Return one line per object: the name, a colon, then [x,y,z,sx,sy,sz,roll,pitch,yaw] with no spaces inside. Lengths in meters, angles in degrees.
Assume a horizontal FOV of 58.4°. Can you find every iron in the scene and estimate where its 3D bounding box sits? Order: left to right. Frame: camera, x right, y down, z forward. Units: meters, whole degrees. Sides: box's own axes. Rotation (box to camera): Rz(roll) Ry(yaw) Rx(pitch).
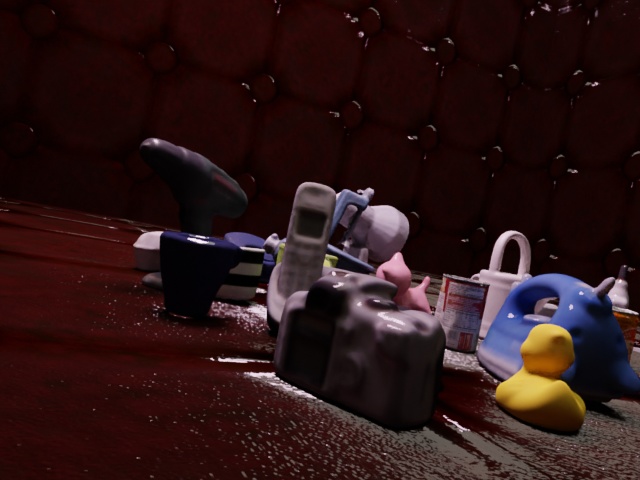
iron: [0.268,0.102,0.695,0.119,0.141,0.258,11,1,-10]

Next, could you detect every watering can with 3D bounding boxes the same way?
watering can: [0.334,0.082,1.002,0.172,0.194,0.101,12,1,36]

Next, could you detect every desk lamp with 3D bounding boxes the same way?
desk lamp: [0.073,0.016,1.191,0.204,0.213,0.117,10,1,-39]

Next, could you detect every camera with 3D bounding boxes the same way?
camera: [0.054,0.084,0.496,0.142,0.101,0.137,12,2,43]

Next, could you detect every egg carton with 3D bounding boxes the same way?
egg carton: [-0.252,0.028,1.025,0.150,0.069,0.107,11,1,0]

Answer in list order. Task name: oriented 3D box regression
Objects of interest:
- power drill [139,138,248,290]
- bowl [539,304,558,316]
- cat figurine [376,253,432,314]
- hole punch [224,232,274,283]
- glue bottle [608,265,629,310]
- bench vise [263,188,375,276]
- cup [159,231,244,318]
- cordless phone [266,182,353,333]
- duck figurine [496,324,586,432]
power drill: [-0.197,-0.029,0.860,0.075,0.208,0.230,12,1,26]
bowl: [0.379,0.150,1.129,0.167,0.075,0.167,11,1,0]
cat figurine: [0.145,0.083,1.009,0.128,0.118,0.067,11,1,-30]
hole punch: [-0.141,0.036,1.187,0.109,0.091,0.100,10,1,-37]
glue bottle: [0.509,0.128,0.989,0.037,0.173,0.078,12,1,20]
bench vise: [0.013,0.005,1.014,0.208,0.220,0.121,11,1,-18]
cup: [-0.143,0.044,0.688,0.091,0.095,0.118,12,1,36]
cordless phone: [0.017,0.029,0.695,0.148,0.185,0.094,11,1,-8]
duck figurine: [0.209,0.122,0.530,0.077,0.086,0.105,11,1,6]
